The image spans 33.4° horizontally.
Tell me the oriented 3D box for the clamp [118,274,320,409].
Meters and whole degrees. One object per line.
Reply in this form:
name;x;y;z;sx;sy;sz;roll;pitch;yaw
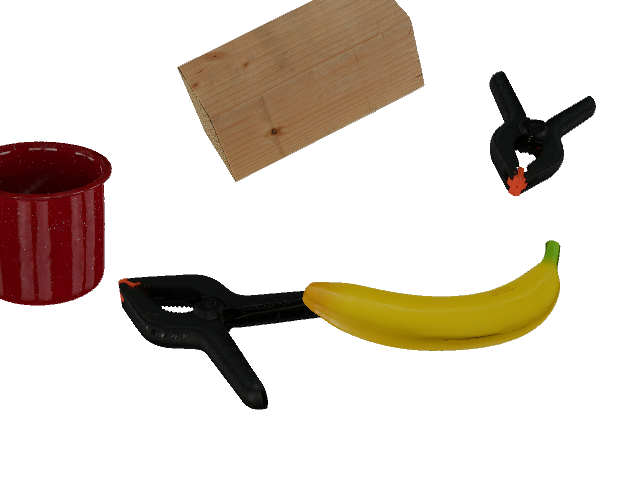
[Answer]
clamp;-0.088;0.068;0.970;0.210;0.036;0.164;19;37;29

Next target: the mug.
mug;-0.193;-0.008;0.690;0.117;0.081;0.093;-13;31;-31

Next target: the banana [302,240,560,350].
banana;0.089;0.046;0.742;0.197;0.037;0.070;-8;45;-16

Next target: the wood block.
wood block;-0.017;-0.155;1.016;0.206;0.090;0.091;-27;-41;-7

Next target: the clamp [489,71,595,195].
clamp;0.221;-0.121;1.165;0.120;0.039;0.171;20;49;18
